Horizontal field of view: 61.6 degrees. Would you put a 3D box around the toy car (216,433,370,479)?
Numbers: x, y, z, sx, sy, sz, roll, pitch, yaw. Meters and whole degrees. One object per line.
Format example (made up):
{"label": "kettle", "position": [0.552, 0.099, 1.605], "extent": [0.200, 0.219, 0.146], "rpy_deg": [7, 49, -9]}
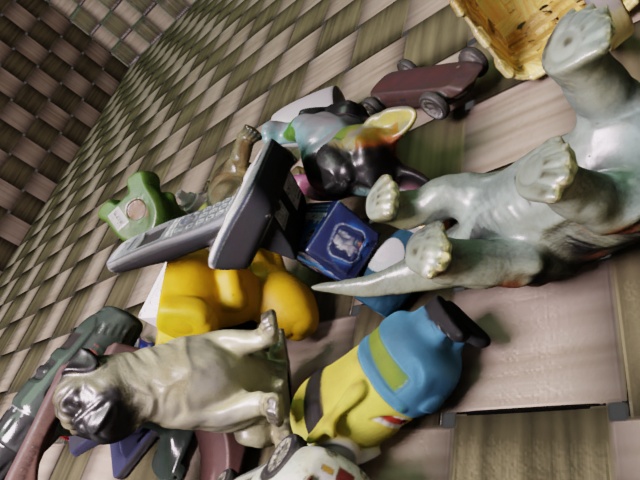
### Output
{"label": "toy car", "position": [-0.035, 0.212, 0.431], "extent": [0.201, 0.073, 0.056], "rpy_deg": [-44, 13, 42]}

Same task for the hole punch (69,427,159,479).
{"label": "hole punch", "position": [-0.279, 0.242, 0.741], "extent": [0.116, 0.092, 0.142], "rpy_deg": [-49, 28, -2]}

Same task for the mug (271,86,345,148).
{"label": "mug", "position": [-0.012, -0.176, 0.798], "extent": [0.107, 0.080, 0.109], "rpy_deg": [-10, 11, 18]}

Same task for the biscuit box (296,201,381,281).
{"label": "biscuit box", "position": [-0.001, -0.002, 0.598], "extent": [0.063, 0.059, 0.203], "rpy_deg": [-56, 14, -7]}

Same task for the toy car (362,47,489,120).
{"label": "toy car", "position": [0.130, -0.189, 0.677], "extent": [0.089, 0.053, 0.202], "rpy_deg": [-46, 27, -11]}

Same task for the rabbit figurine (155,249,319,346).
{"label": "rabbit figurine", "position": [-0.086, 0.064, 0.595], "extent": [0.162, 0.173, 0.121], "rpy_deg": [-89, 10, -47]}

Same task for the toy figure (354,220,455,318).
{"label": "toy figure", "position": [0.093, 0.004, 0.531], "extent": [0.064, 0.057, 0.154], "rpy_deg": [33, 83, 18]}

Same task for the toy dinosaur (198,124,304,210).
{"label": "toy dinosaur", "position": [-0.129, -0.077, 0.851], "extent": [0.198, 0.105, 0.472], "rpy_deg": [-53, 21, 7]}

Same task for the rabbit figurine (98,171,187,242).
{"label": "rabbit figurine", "position": [-0.273, -0.032, 0.963], "extent": [0.159, 0.170, 0.121], "rpy_deg": [40, 95, 17]}

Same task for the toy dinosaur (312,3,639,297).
{"label": "toy dinosaur", "position": [0.166, -0.019, 0.385], "extent": [0.405, 0.192, 0.131], "rpy_deg": [-32, 46, 56]}

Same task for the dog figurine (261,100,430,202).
{"label": "dog figurine", "position": [0.048, -0.100, 0.600], "extent": [0.191, 0.108, 0.219], "rpy_deg": [-25, 20, -34]}

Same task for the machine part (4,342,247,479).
{"label": "machine part", "position": [-0.184, 0.220, 0.524], "extent": [0.087, 0.201, 0.201], "rpy_deg": [-38, 32, 52]}

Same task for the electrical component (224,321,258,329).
{"label": "electrical component", "position": [-0.113, 0.122, 0.656], "extent": [0.048, 0.074, 0.119], "rpy_deg": [-2, 61, 50]}

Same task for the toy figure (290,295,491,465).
{"label": "toy figure", "position": [0.052, 0.118, 0.448], "extent": [0.180, 0.082, 0.089], "rpy_deg": [-48, 20, 16]}

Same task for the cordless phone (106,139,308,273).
{"label": "cordless phone", "position": [-0.112, -0.021, 0.539], "extent": [0.184, 0.088, 0.147], "rpy_deg": [-16, 28, 14]}

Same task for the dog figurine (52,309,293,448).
{"label": "dog figurine", "position": [-0.123, 0.146, 0.501], "extent": [0.191, 0.172, 0.121], "rpy_deg": [-8, 47, 1]}

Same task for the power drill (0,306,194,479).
{"label": "power drill", "position": [-0.244, 0.209, 0.617], "extent": [0.086, 0.207, 0.232], "rpy_deg": [-13, 46, 54]}
